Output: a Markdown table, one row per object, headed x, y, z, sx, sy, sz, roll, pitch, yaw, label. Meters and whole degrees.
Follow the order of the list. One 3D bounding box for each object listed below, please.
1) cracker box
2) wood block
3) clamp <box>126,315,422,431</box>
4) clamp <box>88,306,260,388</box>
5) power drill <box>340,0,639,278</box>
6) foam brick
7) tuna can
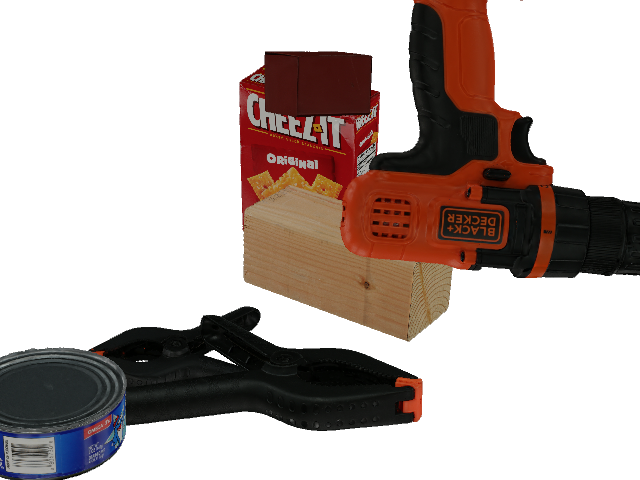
| x | y | z | sx | sy | sz | roll | pitch | yaw | label |
| --- | --- | --- | --- | --- | --- | --- | --- | --- | --- |
| -0.017 | -0.094 | 1.326 | 0.164 | 0.214 | 0.072 | 17 | 36 | 24 | cracker box |
| 0.027 | 0.020 | 1.123 | 0.206 | 0.091 | 0.090 | 19 | 31 | 29 | wood block |
| -0.028 | 0.097 | 0.773 | 0.210 | 0.036 | 0.164 | 3 | 19 | 12 | clamp |
| -0.123 | 0.099 | 0.961 | 0.171 | 0.039 | 0.120 | 3 | 26 | -5 | clamp |
| 0.108 | -0.074 | 0.576 | 0.184 | 0.188 | 0.057 | 4 | 1 | -4 | power drill |
| -0.002 | -0.132 | 0.900 | 0.078 | 0.051 | 0.053 | -6 | 16 | -33 | foam brick |
| -0.147 | 0.092 | 0.571 | 0.086 | 0.034 | 0.086 | 2 | 22 | -1 | tuna can |
